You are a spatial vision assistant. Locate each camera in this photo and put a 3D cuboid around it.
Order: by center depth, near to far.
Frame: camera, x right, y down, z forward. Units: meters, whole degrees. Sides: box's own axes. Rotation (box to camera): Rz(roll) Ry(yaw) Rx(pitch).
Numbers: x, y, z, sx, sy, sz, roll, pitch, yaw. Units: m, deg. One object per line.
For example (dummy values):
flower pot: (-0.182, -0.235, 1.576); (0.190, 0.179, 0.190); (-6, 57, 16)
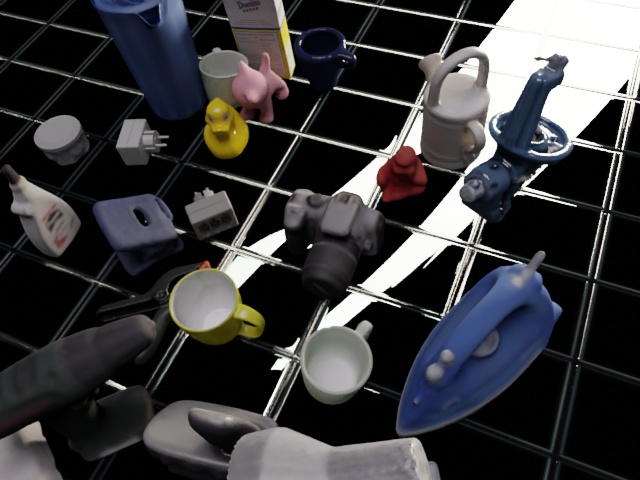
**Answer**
camera: (0.007, 0.003, 0.801); (0.143, 0.101, 0.137); (13, 59, 15)

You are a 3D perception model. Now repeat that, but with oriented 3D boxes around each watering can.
watering can: (0.199, -0.210, 0.864); (0.101, 0.194, 0.172); (-39, 61, -18)

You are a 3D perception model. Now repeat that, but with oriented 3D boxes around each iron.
iron: (0.181, 0.121, 0.678); (0.259, 0.142, 0.118); (-41, 61, -19)

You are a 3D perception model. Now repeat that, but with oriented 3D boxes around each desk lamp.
desk lamp: (0.029, 0.252, 0.565); (0.203, 0.214, 0.118); (-8, 56, 2)

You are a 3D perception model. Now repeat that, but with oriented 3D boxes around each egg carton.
egg carton: (-0.365, 0.282, 0.676); (0.107, 0.069, 0.150); (-35, 60, -16)

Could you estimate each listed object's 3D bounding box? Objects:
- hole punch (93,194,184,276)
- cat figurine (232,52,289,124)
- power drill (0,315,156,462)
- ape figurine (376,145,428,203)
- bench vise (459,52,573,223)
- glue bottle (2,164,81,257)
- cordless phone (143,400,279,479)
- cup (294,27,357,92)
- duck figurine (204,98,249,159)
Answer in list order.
hole punch: (-0.270, -0.021, 0.854); (0.101, 0.091, 0.108); (-31, 59, -14)
cat figurine: (-0.109, -0.265, 0.981); (0.067, 0.118, 0.128); (13, 59, 15)
power drill: (-0.268, 0.177, 0.651); (0.230, 0.209, 0.075); (-23, 57, -9)
ape figurine: (0.126, -0.106, 0.864); (0.077, 0.092, 0.076); (25, 63, 21)
bench vise: (0.281, -0.132, 0.787); (0.121, 0.220, 0.208); (22, 62, 20)
glue bottle: (-0.416, -0.049, 0.840); (0.037, 0.173, 0.078); (10, 58, 13)
cordless phone: (-0.130, 0.206, 0.631); (0.147, 0.185, 0.094); (6, 58, 11)
cup: (0.016, -0.307, 1.009); (0.117, 0.095, 0.092); (26, 63, 22)
duck figurine: (-0.164, -0.201, 0.964); (0.077, 0.086, 0.104); (-7, 56, 2)
